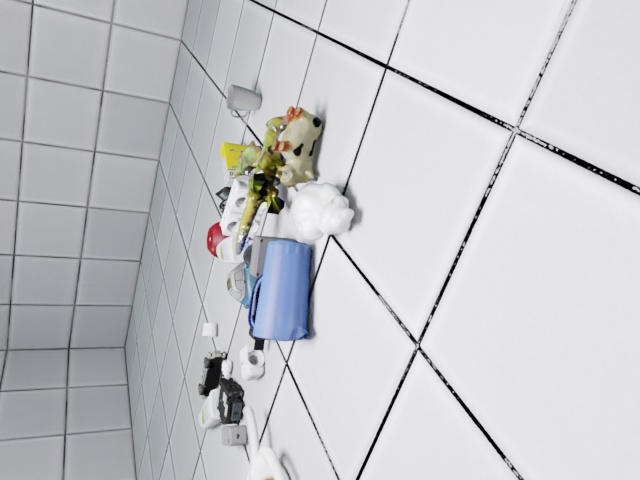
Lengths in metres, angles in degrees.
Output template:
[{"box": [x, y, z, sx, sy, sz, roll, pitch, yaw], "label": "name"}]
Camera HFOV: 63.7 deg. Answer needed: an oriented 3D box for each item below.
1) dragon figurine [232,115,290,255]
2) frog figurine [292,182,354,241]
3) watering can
[{"box": [-0.185, -0.179, 1.484, 0.408, 0.121, 0.246, -59, 35, 7], "label": "dragon figurine"}, {"box": [0.003, -0.058, 1.148, 0.136, 0.122, 0.162, -57, 22, 10], "label": "frog figurine"}, {"box": [-0.150, 0.615, 1.315, 0.353, 0.104, 0.221, 48, 127, 54], "label": "watering can"}]
